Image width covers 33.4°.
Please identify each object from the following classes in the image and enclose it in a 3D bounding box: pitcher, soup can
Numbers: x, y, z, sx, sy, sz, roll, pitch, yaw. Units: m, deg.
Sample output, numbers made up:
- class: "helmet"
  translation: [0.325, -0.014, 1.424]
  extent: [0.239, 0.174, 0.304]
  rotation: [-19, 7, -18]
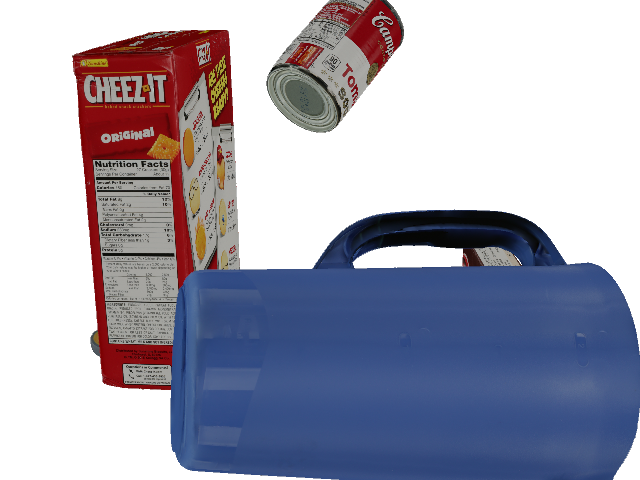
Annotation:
- class: "pitcher"
  translation: [0.041, 0.065, 0.600]
  extent: [0.242, 0.145, 0.149]
  rotation: [3, 16, -11]
- class: "soup can"
  translation: [0.012, -0.142, 0.836]
  extent: [0.068, 0.102, 0.068]
  rotation: [27, -30, 17]

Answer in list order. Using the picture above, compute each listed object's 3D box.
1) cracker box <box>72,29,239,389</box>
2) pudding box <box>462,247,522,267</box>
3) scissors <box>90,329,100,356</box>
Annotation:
- class: "cracker box"
  translation: [-0.104, -0.028, 0.721]
  extent: [0.072, 0.214, 0.164]
  rotation: [0, 15, 7]
- class: "pudding box"
  translation: [0.142, 0.055, 0.880]
  extent: [0.039, 0.090, 0.113]
  rotation: [-3, 18, -5]
- class: "scissors"
  translation: [-0.108, 0.074, 0.970]
  extent: [0.201, 0.016, 0.096]
  rotation: [-6, 34, -13]
